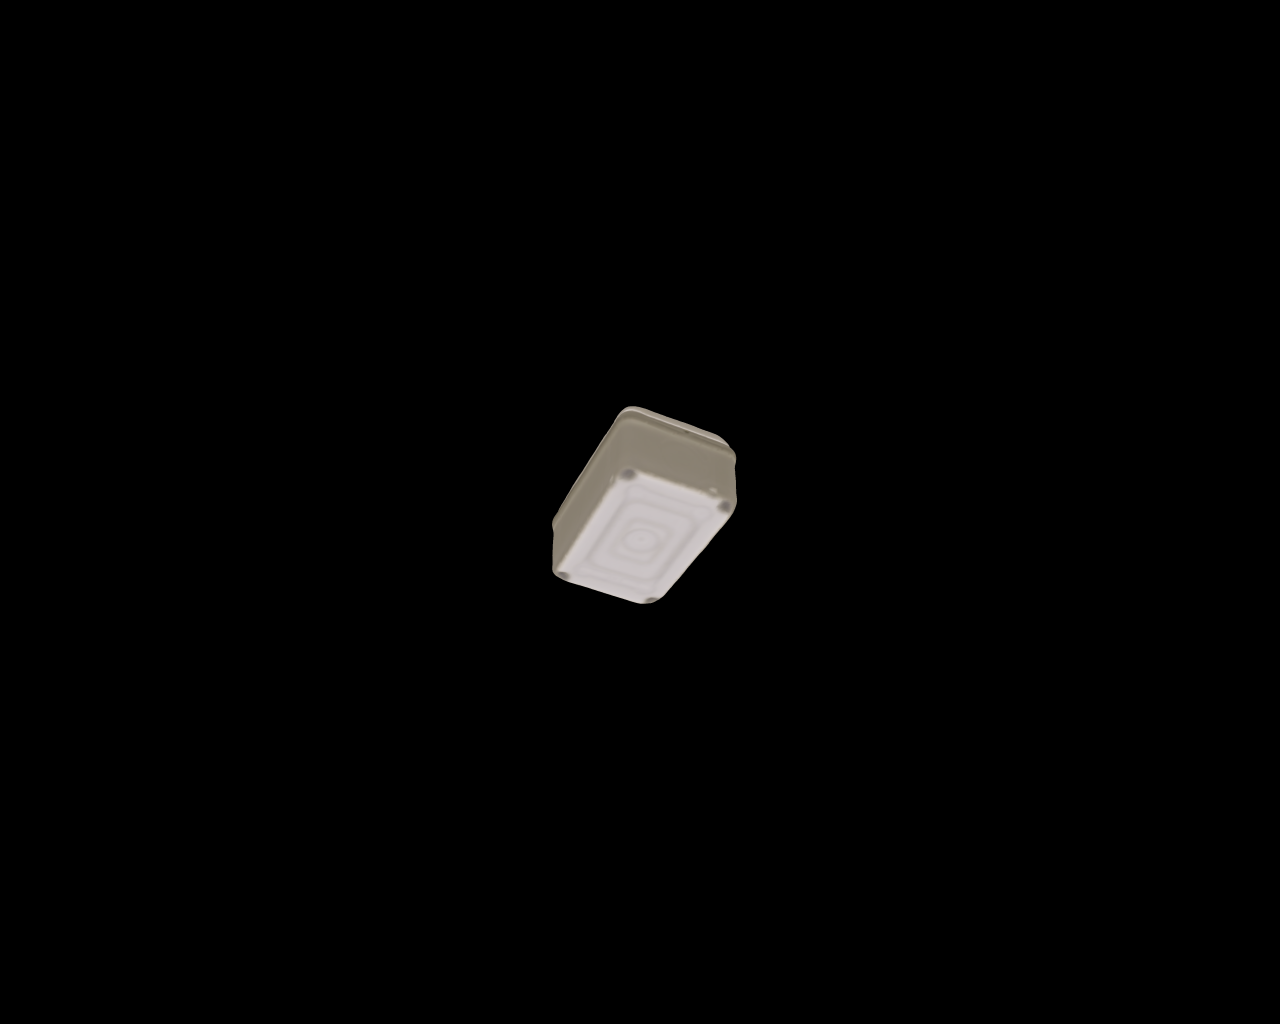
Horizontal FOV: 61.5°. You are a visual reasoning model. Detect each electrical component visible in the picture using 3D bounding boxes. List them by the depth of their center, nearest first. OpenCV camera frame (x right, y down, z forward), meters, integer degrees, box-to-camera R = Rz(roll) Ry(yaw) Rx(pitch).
[{"bbox_3d":[0.001,-0.003,0.650,0.078,0.057,0.113,19,-46,-19],"label":"electrical component"}]
